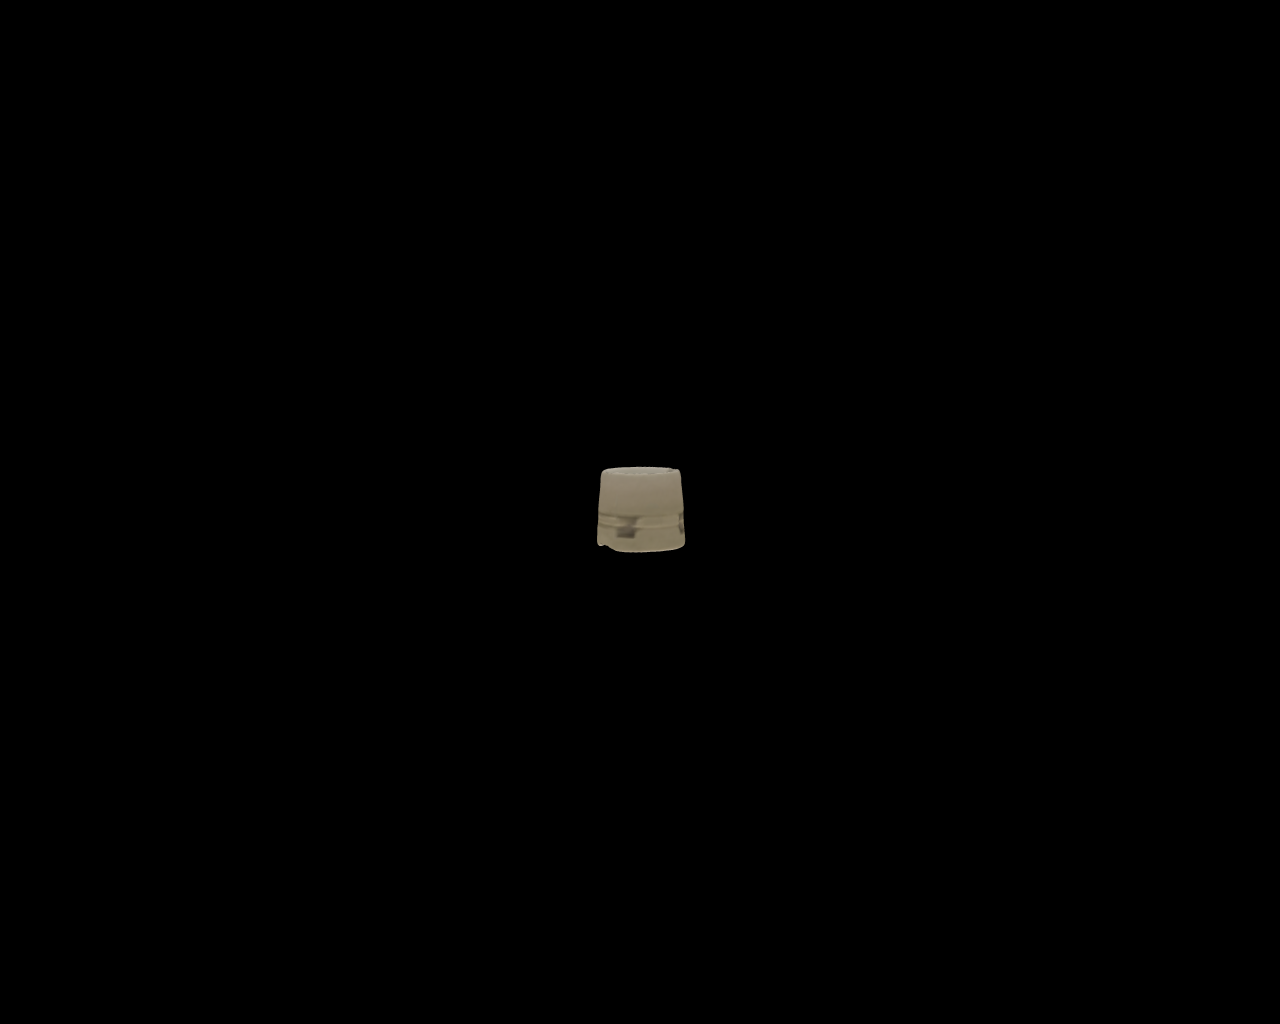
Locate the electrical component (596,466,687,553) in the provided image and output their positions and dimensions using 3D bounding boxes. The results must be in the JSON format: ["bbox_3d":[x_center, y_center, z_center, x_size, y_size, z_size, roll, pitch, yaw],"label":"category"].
[{"bbox_3d":[0.001,-0.003,0.650,0.055,0.047,0.055,0,7,0],"label":"electrical component"}]
